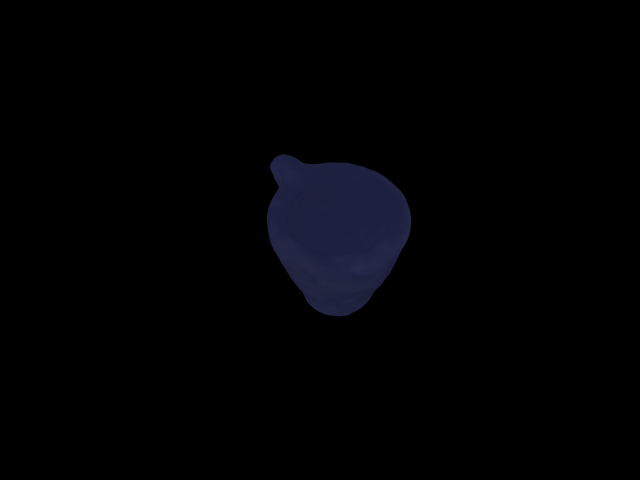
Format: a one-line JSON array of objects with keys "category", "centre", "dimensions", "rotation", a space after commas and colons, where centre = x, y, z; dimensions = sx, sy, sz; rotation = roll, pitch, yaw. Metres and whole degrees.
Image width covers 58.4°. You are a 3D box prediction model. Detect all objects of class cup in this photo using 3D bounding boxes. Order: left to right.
[{"category": "cup", "centre": [0.004, 0.001, 0.400], "dimensions": [0.092, 0.095, 0.117], "rotation": [-31, 58, -22]}]
